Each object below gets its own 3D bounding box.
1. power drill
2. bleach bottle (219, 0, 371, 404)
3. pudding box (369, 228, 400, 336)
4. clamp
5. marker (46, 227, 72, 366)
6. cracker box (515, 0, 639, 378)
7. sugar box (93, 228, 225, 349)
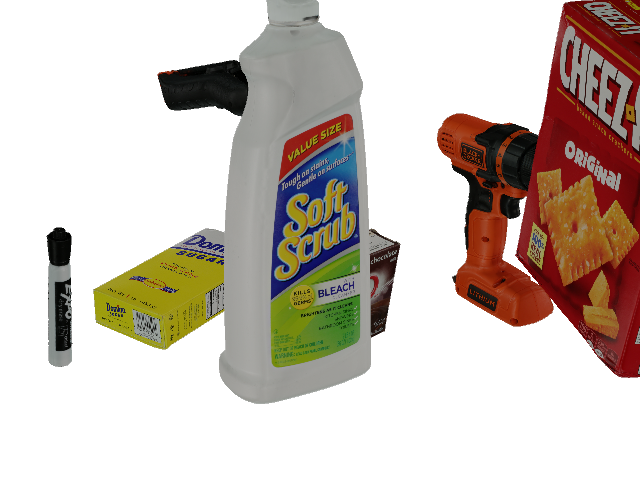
[{"bbox_3d":[0.182,-0.017,1.008,0.057,0.188,0.185,-16,26,-25],"label":"power drill"},{"bbox_3d":[-0.020,-0.029,0.668,0.102,0.251,0.068,-12,23,-25],"label":"bleach bottle"},{"bbox_3d":[0.011,0.048,0.880,0.039,0.090,0.113,31,37,34],"label":"pudding box"},{"bbox_3d":[-0.065,-0.131,0.879,0.120,0.039,0.172,-17,20,-36],"label":"clamp"},{"bbox_3d":[-0.208,0.045,0.851,0.020,0.121,0.020,5,26,-3],"label":"marker"},{"bbox_3d":[0.211,-0.038,0.739,0.072,0.214,0.164,-7,34,-15],"label":"cracker box"},{"bbox_3d":[-0.136,0.044,1.089,0.093,0.048,0.175,18,33,29],"label":"sugar box"}]
